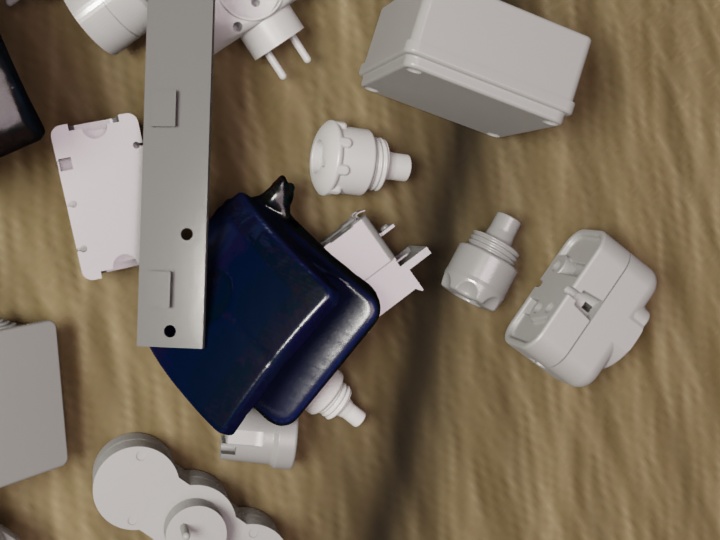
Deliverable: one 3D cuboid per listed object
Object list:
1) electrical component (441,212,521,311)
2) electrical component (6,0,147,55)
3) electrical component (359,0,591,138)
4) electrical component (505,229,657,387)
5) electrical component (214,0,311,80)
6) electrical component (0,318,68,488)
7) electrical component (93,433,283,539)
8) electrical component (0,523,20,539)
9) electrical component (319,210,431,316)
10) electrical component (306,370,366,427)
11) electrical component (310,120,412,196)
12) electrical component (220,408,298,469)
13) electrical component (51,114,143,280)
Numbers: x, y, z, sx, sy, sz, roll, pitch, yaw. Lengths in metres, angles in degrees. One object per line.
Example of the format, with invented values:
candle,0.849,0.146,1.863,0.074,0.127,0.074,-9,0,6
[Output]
electrical component,0.085,-0.007,0.712,0.043,0.043,0.062,29,86,-15
electrical component,-0.183,-0.183,0.625,0.074,0.052,0.138,-33,103,11
electrical component,0.068,-0.128,0.663,0.109,0.109,0.056,18,88,-15
electrical component,0.152,0.028,0.726,0.059,0.054,0.095,36,85,-14
electrical component,-0.061,-0.156,0.661,0.077,0.044,0.079,-36,103,-9
electrical component,-0.221,0.078,0.618,0.100,0.048,0.099,-12,100,-58
electrical component,-0.102,0.158,0.663,0.138,0.074,0.052,38,85,-14
electrical component,-0.243,0.173,0.627,0.051,0.080,0.080,41,84,-19
electrical component,0.000,0.000,0.692,0.081,0.042,0.063,-37,99,-9
electrical component,-0.022,0.080,0.697,0.061,0.035,0.035,40,85,-16
electrical component,0.001,-0.069,0.686,0.062,0.048,0.048,5,94,-21
electrical component,-0.065,0.105,0.687,0.046,0.040,0.040,6,93,-9
electrical component,-0.150,-0.044,0.642,0.050,0.056,0.089,-13,98,-13
